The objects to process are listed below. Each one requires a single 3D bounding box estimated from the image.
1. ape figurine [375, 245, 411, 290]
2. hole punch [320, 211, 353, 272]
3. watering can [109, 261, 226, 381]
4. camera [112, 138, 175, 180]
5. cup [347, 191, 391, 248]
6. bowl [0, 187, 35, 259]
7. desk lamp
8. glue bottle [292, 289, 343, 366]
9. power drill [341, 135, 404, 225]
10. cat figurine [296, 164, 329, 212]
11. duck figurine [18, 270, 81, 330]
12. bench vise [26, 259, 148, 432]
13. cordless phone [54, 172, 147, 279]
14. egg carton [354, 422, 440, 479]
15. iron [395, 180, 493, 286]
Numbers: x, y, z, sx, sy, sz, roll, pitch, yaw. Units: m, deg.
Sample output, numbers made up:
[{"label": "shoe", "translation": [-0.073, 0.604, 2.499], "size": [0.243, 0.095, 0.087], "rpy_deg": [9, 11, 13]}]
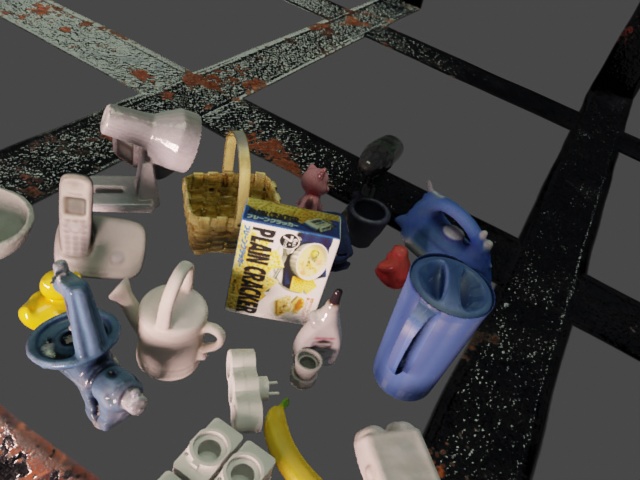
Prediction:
[{"label": "ape figurine", "translation": [0.153, 0.047, 1.145], "size": [0.078, 0.092, 0.076], "rpy_deg": [0, 42, -20]}, {"label": "hole punch", "translation": [0.010, 0.004, 1.142], "size": [0.109, 0.091, 0.101], "rpy_deg": [-5, 44, -25]}, {"label": "watering can", "translation": [-0.225, 0.111, 0.847], "size": [0.173, 0.194, 0.101], "rpy_deg": [6, 41, -14]}, {"label": "camera", "translation": [-0.361, -0.224, 1.259], "size": [0.143, 0.101, 0.137], "rpy_deg": [31, 41, 16]}, {"label": "cup", "translation": [0.088, -0.039, 1.218], "size": [0.092, 0.095, 0.117], "rpy_deg": [-6, 45, -26]}, {"label": "bowl", "translation": [-0.567, -0.014, 0.958], "size": [0.167, 0.075, 0.167], "rpy_deg": [11, 40, -9]}, {"label": "desk lamp", "translation": [-0.340, -0.160, 1.104], "size": [0.204, 0.213, 0.117], "rpy_deg": [-1, 43, -22]}, {"label": "glue bottle", "translation": [0.007, 0.139, 0.919], "size": [0.078, 0.173, 0.037], "rpy_deg": [1, 42, -19]}, {"label": "power drill", "translation": [0.111, -0.127, 1.240], "size": [0.075, 0.208, 0.230], "rpy_deg": [26, 40, 10]}, {"label": "cat figurine", "translation": [-0.016, -0.104, 1.236], "size": [0.067, 0.118, 0.128], "rpy_deg": [17, 39, -1]}, {"label": "duck figurine", "translation": [-0.415, 0.086, 0.890], "size": [0.077, 0.086, 0.105], "rpy_deg": [38, 43, 23]}, {"label": "bench vise", "translation": [-0.299, 0.135, 0.770], "size": [0.207, 0.220, 0.122], "rpy_deg": [24, 40, 8]}, {"label": "cordless phone", "translation": [-0.366, -0.024, 0.958], "size": [0.148, 0.185, 0.094], "rpy_deg": [4, 41, -16]}, {"label": "egg carton", "translation": [0.110, 0.332, 0.814], "size": [0.107, 0.069, 0.150], "rpy_deg": [-1, 43, -21]}, {"label": "iron", "translation": [0.289, -0.009, 1.222], "size": [0.119, 0.141, 0.257], "rpy_deg": [-23, 54, -39]}]
